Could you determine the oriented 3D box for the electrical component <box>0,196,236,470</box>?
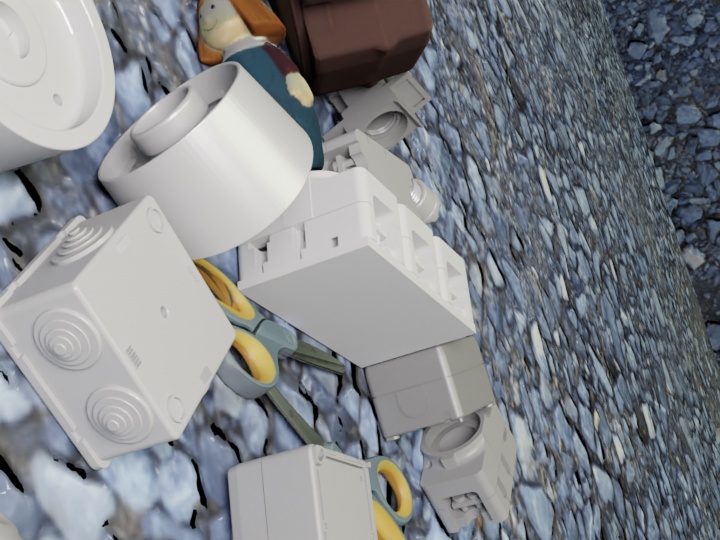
[{"bbox_3d":[-0.106,0.025,0.482,0.099,0.048,0.099,61,25,-22],"label":"electrical component"}]

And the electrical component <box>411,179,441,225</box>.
[{"bbox_3d":[0.040,-0.061,0.889,0.061,0.035,0.035,39,39,-47],"label":"electrical component"}]

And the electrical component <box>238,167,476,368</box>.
[{"bbox_3d":[0.000,0.000,0.682,0.150,0.089,0.061,38,40,-52],"label":"electrical component"}]

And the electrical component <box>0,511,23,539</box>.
[{"bbox_3d":[-0.128,0.115,0.382,0.061,0.035,0.035,64,24,-23],"label":"electrical component"}]

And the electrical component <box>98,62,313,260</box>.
[{"bbox_3d":[-0.079,-0.056,0.540,0.064,0.099,0.099,51,29,-26],"label":"electrical component"}]

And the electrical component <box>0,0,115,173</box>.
[{"bbox_3d":[-0.158,-0.089,0.437,0.108,0.060,0.108,47,33,-44],"label":"electrical component"}]

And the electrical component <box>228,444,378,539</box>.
[{"bbox_3d":[-0.029,0.144,0.545,0.062,0.061,0.096,32,44,-56],"label":"electrical component"}]

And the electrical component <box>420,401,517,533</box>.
[{"bbox_3d":[0.081,0.141,0.804,0.055,0.050,0.089,61,25,-23],"label":"electrical component"}]

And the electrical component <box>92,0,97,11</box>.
[{"bbox_3d":[-0.149,-0.139,0.516,0.045,0.045,0.055,31,45,-56],"label":"electrical component"}]

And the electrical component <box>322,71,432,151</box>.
[{"bbox_3d":[0.008,-0.124,0.824,0.042,0.081,0.063,38,17,-53],"label":"electrical component"}]

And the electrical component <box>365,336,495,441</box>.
[{"bbox_3d":[0.053,0.079,0.774,0.096,0.062,0.061,-5,77,-66],"label":"electrical component"}]

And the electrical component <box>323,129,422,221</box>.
[{"bbox_3d":[-0.003,-0.055,0.760,0.089,0.056,0.050,25,50,-59],"label":"electrical component"}]
